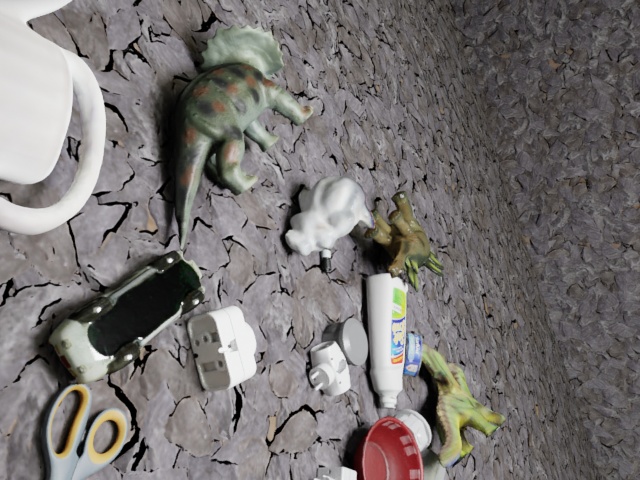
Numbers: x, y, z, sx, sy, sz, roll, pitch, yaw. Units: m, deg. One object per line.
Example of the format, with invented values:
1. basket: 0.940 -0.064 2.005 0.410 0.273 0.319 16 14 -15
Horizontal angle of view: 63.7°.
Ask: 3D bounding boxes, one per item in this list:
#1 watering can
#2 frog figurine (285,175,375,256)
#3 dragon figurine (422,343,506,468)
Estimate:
1. watering can: -0.310 -0.176 0.488 0.223 0.103 0.353 17 60 -53
2. frog figurine: 0.003 -0.045 0.901 0.161 0.139 0.120 -18 131 -30
3. dragon figurine: 0.264 0.334 1.103 0.247 0.121 0.407 56 17 27
